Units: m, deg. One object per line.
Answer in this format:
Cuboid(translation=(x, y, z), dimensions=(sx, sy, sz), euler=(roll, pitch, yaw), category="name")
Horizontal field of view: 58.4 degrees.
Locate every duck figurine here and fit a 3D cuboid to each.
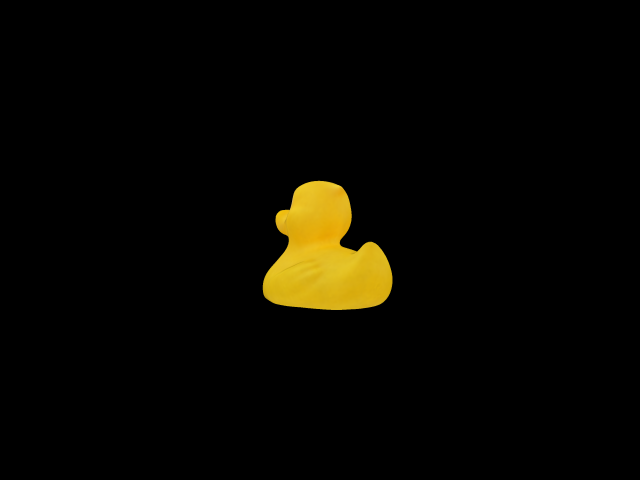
Cuboid(translation=(0.004, 0.001, 0.400), dimensions=(0.078, 0.086, 0.104), euler=(-2, 3, -43), category="duck figurine")
